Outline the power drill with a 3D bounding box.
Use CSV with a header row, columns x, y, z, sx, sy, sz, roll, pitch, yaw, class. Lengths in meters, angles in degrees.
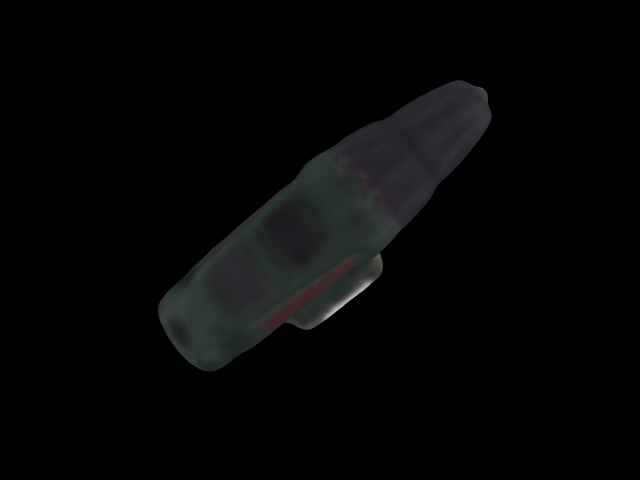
x,y,z,sx,sy,sz,roll,pitch,yaw,class
0.004,0.001,0.400,0.230,0.208,0.075,-38,80,-7,power drill
